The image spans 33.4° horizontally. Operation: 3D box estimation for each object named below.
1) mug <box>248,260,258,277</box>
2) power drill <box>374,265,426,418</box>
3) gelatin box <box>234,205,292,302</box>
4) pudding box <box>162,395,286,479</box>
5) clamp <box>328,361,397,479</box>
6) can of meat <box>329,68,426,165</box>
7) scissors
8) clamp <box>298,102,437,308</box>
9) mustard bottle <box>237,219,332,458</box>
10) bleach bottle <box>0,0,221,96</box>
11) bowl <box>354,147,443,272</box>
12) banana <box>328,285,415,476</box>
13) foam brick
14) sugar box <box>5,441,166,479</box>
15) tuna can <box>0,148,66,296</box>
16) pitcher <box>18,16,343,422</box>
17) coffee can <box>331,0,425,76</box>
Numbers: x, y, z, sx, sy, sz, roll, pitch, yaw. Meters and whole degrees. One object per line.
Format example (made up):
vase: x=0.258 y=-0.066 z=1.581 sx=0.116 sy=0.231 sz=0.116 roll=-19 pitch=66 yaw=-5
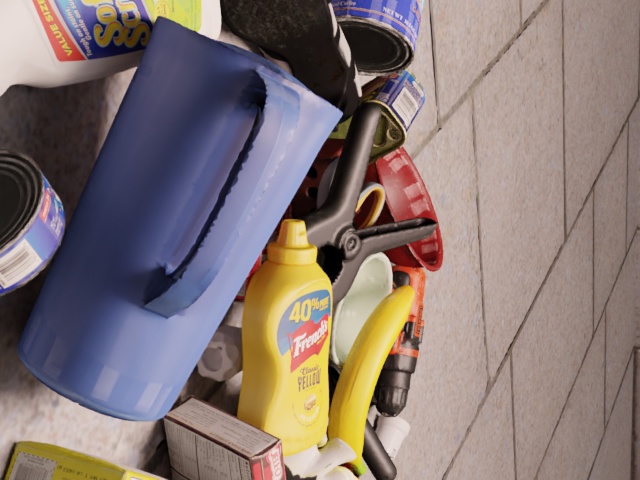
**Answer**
mug: x=-0.076 y=-0.019 z=0.834 sx=0.117 sy=0.093 sz=0.081 roll=61 pitch=37 yaw=-40
power drill: x=0.068 y=0.104 z=1.213 sx=0.187 sy=0.057 sz=0.184 roll=32 pitch=63 yaw=-66
gelatin box: x=-0.056 y=0.010 z=0.954 sx=0.073 sy=0.030 sz=0.089 roll=1 pitch=95 yaw=-65
pudding box: x=-0.075 y=0.186 z=0.857 sx=0.039 sy=0.114 sz=0.090 roll=-25 pitch=120 yaw=-42
clamp: x=0.027 y=0.167 z=1.127 sx=0.171 sy=0.039 sz=0.120 roll=57 pitch=5 yaw=-29
can of meat: x=0.050 y=-0.120 z=1.066 sx=0.057 sy=0.102 sz=0.083 roll=51 pitch=40 yaw=-15
scissors: x=-0.006 y=0.001 z=0.982 sx=0.201 sy=0.016 sz=0.096 roll=-46 pitch=132 yaw=-30
clamp: x=0.024 y=0.002 z=0.972 sx=0.210 sy=0.036 sz=0.164 roll=-54 pitch=132 yaw=-16
mustard bottle: x=-0.027 y=0.078 z=0.886 sx=0.096 sy=0.058 sz=0.192 roll=-11 pitch=107 yaw=-54
bleach bottle: x=-0.157 y=-0.137 z=0.667 sx=0.250 sy=0.068 sz=0.102 roll=-42 pitch=134 yaw=-51
bowl: x=0.075 y=-0.033 z=1.154 sx=0.162 sy=0.055 sz=0.162 roll=50 pitch=28 yaw=-40
banana: x=0.046 y=0.135 z=1.056 sx=0.069 sy=0.037 sz=0.198 roll=20 pitch=87 yaw=-63
foam brick: x=0.003 y=-0.055 z=1.039 sx=0.051 sy=0.053 sz=0.078 roll=-46 pitch=135 yaw=-52
sugar box: x=-0.134 y=0.186 z=0.757 sx=0.176 sy=0.093 sz=0.048 roll=46 pitch=58 yaw=-58
tuna can: x=-0.188 y=-0.009 z=0.602 sx=0.033 sy=0.086 sz=0.086 roll=67 pitch=38 yaw=-50
pitcher: x=-0.093 y=-0.008 z=0.679 sx=0.243 sy=0.145 sz=0.149 roll=-63 pitch=160 yaw=3
coffee can: x=0.053 y=-0.244 z=1.029 sx=0.102 sy=0.103 sz=0.140 roll=48 pitch=51 yaw=-58
